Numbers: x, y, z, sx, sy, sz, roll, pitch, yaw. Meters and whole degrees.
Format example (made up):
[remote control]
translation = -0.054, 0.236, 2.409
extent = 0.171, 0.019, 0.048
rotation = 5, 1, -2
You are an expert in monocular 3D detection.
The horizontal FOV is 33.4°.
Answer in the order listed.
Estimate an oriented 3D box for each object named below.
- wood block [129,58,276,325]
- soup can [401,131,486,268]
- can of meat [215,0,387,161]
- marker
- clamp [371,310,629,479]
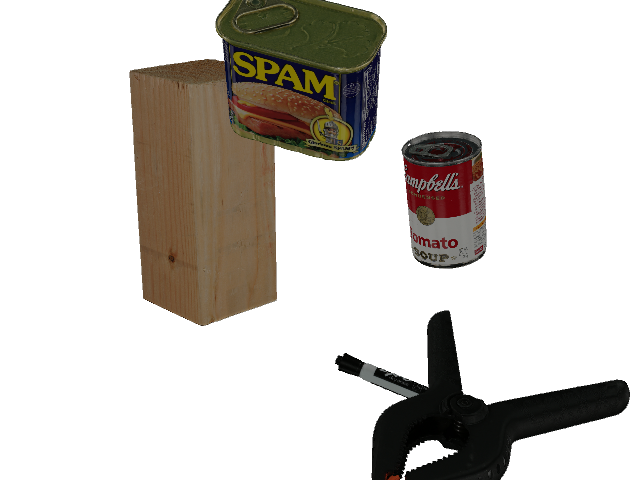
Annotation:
[wood block]
translation = -0.100, -0.045, 0.922
extent = 0.090, 0.206, 0.091
rotation = -18, 26, -41
[soup can]
translation = 0.108, -0.035, 0.928
extent = 0.068, 0.102, 0.068
rotation = -6, 28, 3
[can of meat]
translation = -0.012, -0.103, 0.675
extent = 0.102, 0.057, 0.084
rotation = 17, -38, 14
[marker]
translation = 0.071, 0.141, 1.061
extent = 0.121, 0.020, 0.020
rotation = 21, 5, 14
[clamp]
translation = 0.095, 0.122, 0.753
extent = 0.165, 0.036, 0.209
rotation = 26, 40, 38
